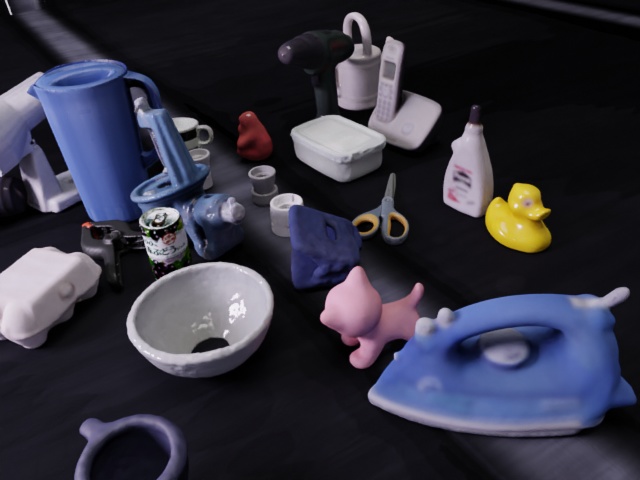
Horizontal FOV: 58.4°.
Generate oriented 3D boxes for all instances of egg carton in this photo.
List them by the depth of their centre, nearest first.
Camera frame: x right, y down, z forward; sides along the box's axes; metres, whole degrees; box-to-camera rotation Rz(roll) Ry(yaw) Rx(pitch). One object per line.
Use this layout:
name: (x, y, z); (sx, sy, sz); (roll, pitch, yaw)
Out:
egg carton: (-0.363, 0.071, 0.744); (0.107, 0.069, 0.150); (9, 38, 18)

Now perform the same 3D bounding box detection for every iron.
iron: (0.176, 0.109, 0.570); (0.258, 0.142, 0.118); (-4, 35, 1)

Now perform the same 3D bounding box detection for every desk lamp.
desk lamp: (-0.479, -0.155, 0.949); (0.117, 0.214, 0.204); (22, 43, 33)

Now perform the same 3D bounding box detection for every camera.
camera: (-0.567, -0.068, 0.933); (0.137, 0.101, 0.143); (-6, 35, -1)

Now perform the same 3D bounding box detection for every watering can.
watering can: (0.087, -0.392, 1.236); (0.100, 0.194, 0.173); (26, 45, 35)

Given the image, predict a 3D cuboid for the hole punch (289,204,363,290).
hole punch: (0.007, 0.003, 0.780); (0.101, 0.091, 0.108); (-6, 35, -2)

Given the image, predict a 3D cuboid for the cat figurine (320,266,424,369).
cat figurine: (0.060, 0.081, 0.642); (0.128, 0.118, 0.067); (-11, 36, -9)

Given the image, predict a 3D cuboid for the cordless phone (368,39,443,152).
cordless phone: (0.159, -0.266, 1.060); (0.094, 0.185, 0.147); (-30, 42, -31)

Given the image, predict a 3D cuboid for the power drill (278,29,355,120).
power drill: (-0.001, -0.304, 1.110); (0.075, 0.209, 0.230); (14, 40, 24)

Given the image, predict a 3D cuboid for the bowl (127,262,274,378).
bowl: (-0.132, 0.104, 0.669); (0.167, 0.075, 0.167); (-3, 35, 2)

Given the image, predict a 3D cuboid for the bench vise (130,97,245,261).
bench vise: (-0.188, -0.093, 0.825); (0.207, 0.220, 0.122); (9, 38, 18)

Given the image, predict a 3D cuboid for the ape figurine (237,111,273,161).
ape figurine: (-0.129, -0.199, 1.077); (0.075, 0.092, 0.078); (20, 42, 31)

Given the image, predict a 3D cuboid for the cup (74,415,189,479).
cup: (-0.164, 0.212, 0.503); (0.117, 0.095, 0.092); (21, 43, 31)

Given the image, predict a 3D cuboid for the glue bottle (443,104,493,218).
glue bottle: (0.226, -0.121, 0.859); (0.037, 0.173, 0.077); (-32, 44, -33)

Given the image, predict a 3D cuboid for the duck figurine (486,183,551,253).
duck figurine: (0.285, -0.042, 0.817); (0.078, 0.086, 0.104); (-21, 39, -22)
